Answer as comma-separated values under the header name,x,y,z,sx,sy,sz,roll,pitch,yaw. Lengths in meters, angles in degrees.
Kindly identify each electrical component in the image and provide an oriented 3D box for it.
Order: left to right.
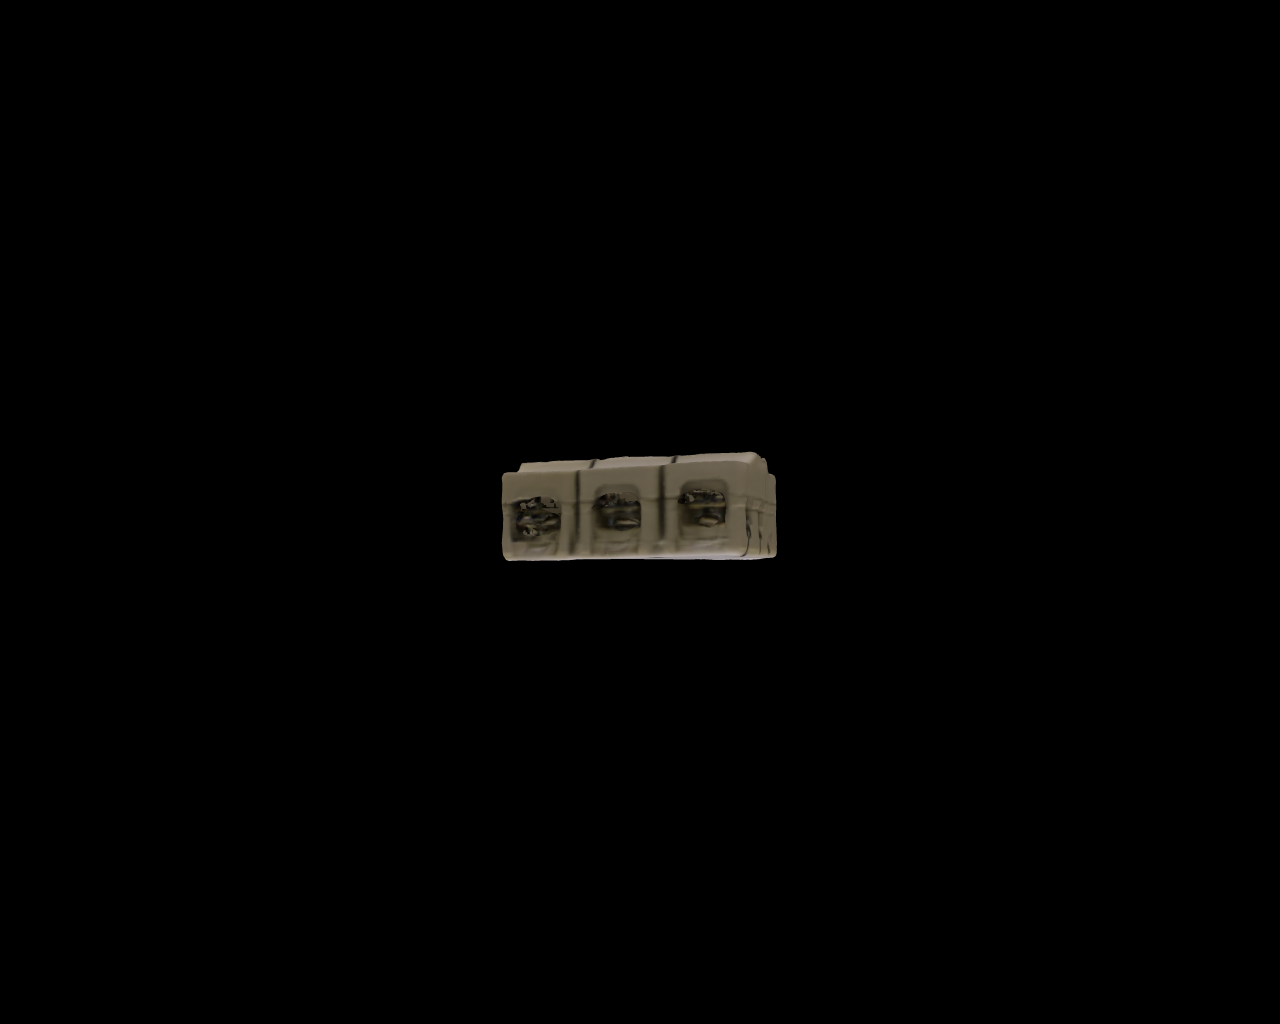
name,x,y,z,sx,sy,sz,roll,pitch,yaw
electrical component,0.001,-0.003,0.650,0.150,0.061,0.089,-1,-3,20
